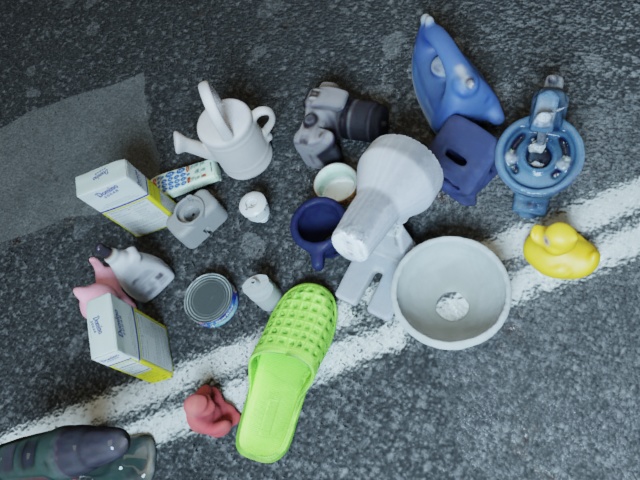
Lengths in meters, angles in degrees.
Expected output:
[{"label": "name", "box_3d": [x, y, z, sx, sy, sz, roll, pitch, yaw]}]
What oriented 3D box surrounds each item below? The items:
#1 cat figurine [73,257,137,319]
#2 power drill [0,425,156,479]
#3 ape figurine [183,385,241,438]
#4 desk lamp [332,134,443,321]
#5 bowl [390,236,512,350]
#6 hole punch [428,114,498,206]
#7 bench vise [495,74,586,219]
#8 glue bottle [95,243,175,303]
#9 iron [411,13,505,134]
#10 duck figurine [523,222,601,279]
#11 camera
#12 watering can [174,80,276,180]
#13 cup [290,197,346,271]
[{"label": "cat figurine", "box_3d": [-0.362, 0.088, 0.954, 0.067, 0.118, 0.127, -19, 62, 7]}, {"label": "power drill", "box_3d": [-0.320, 0.300, 0.792, 0.229, 0.209, 0.075, -13, 63, 10]}, {"label": "ape figurine", "box_3d": [-0.168, 0.249, 0.839, 0.076, 0.092, 0.077, -15, 63, 9]}, {"label": "desk lamp", "box_3d": [0.090, -0.016, 0.818, 0.117, 0.214, 0.203, 21, 73, 24]}, {"label": "bowl", "box_3d": [0.188, 0.083, 0.824, 0.167, 0.075, 0.167, -6, 65, 13]}, {"label": "hole punch", "box_3d": [0.222, -0.125, 0.900, 0.101, 0.091, 0.108, -46, 62, -7]}, {"label": "bench vise", "box_3d": [0.308, -0.162, 0.819, 0.121, 0.220, 0.207, -6, 65, 13]}, {"label": "glue bottle", "box_3d": [-0.307, 0.044, 0.927, 0.078, 0.173, 0.037, -42, 62, -6]}, {"label": "iron", "box_3d": [0.207, -0.294, 0.954, 0.118, 0.142, 0.258, -24, 62, 5]}, {"label": "duck figurine", "box_3d": [0.342, 0.008, 0.808, 0.104, 0.086, 0.077, 20, 73, 23]}, {"label": "camera", "box_3d": [0.039, -0.201, 0.982, 0.136, 0.101, 0.143, 13, 70, 21]}, {"label": "watering can", "box_3d": [-0.165, -0.188, 0.981, 0.173, 0.194, 0.100, -41, 62, -5]}, {"label": "cup", "box_3d": [0.008, 0.003, 0.900, 0.091, 0.095, 0.118, -5, 65, 14]}]
